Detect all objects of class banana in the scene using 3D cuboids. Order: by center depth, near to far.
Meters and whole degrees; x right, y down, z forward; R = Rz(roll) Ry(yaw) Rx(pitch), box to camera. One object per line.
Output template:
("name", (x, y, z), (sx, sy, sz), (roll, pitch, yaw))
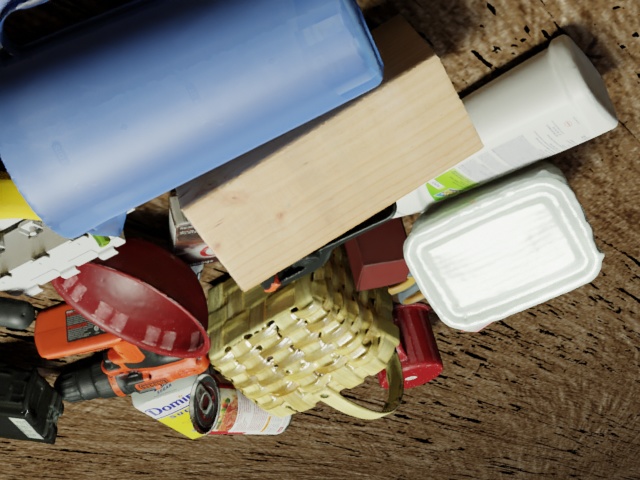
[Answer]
("banana", (-0.263, -0.017, 0.839), (0.198, 0.069, 0.037), (-6, -178, 15))

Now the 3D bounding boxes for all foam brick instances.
("foam brick", (0.054, 0.001, 1.034), (0.051, 0.078, 0.053), (-8, 153, -10))

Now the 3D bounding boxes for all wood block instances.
("wood block", (0.002, -0.064, 0.787), (0.206, 0.091, 0.090), (-32, 124, 4))

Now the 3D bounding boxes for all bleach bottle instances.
("bleach bottle", (0.124, -0.081, 0.930), (0.251, 0.068, 0.102), (-26, 152, 25))

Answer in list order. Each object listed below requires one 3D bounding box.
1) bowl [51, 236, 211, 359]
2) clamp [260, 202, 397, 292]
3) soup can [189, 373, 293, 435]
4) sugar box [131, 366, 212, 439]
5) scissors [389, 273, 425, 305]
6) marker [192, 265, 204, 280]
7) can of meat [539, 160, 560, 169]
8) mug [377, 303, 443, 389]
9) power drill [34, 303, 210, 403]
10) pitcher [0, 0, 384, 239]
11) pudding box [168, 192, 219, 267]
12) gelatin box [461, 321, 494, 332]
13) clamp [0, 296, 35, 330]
("bowl", (-0.163, 0.045, 0.979), (0.162, 0.055, 0.162), (20, 152, 11))
("clamp", (-0.006, 0.001, 0.961), (0.120, 0.039, 0.172), (-3, 161, -20))
("soup can", (-0.089, 0.188, 1.216), (0.102, 0.068, 0.069), (7, 146, -35))
("sugar box", (-0.160, 0.202, 1.350), (0.093, 0.048, 0.176), (-21, 155, 10))
("scissors", (0.130, 0.021, 1.186), (0.096, 0.016, 0.202), (0, 150, -29))
("marker", (-0.133, 0.046, 1.088), (0.020, 0.020, 0.121), (-7, 153, -17))
("can of meat", (0.212, -0.017, 1.060), (0.057, 0.102, 0.084), (-5, 150, -24))
("mug", (0.100, 0.129, 1.307), (0.093, 0.081, 0.117), (-18, 154, 6))
("power drill", (-0.229, 0.120, 1.142), (0.184, 0.057, 0.187), (-17, 156, 8))
("pitcher", (-0.091, -0.113, 0.693), (0.243, 0.145, 0.149), (-23, 165, 7))
("pudding box", (-0.081, -0.016, 0.971), (0.113, 0.039, 0.090), (-9, 154, -12))
("gelatin box", (0.187, 0.054, 1.215), (0.030, 0.073, 0.089), (7, 146, -37))
("clamp", (-0.368, 0.048, 0.916), (0.209, 0.036, 0.165), (14, 168, -29))
